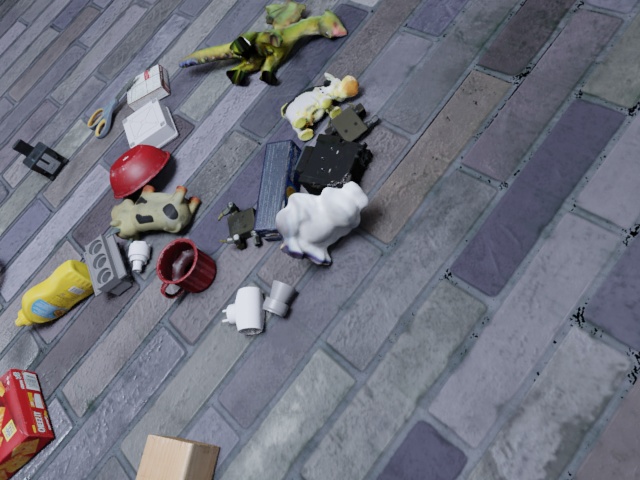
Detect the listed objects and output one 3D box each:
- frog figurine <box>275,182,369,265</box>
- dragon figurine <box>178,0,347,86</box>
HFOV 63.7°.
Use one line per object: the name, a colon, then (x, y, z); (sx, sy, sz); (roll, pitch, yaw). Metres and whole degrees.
frog figurine: (0.003, -0.046, 0.912); (0.158, 0.136, 0.125); (-57, 27, 12)
dragon figurine: (-0.134, -0.494, 1.243); (0.411, 0.119, 0.248); (10, 53, 25)
